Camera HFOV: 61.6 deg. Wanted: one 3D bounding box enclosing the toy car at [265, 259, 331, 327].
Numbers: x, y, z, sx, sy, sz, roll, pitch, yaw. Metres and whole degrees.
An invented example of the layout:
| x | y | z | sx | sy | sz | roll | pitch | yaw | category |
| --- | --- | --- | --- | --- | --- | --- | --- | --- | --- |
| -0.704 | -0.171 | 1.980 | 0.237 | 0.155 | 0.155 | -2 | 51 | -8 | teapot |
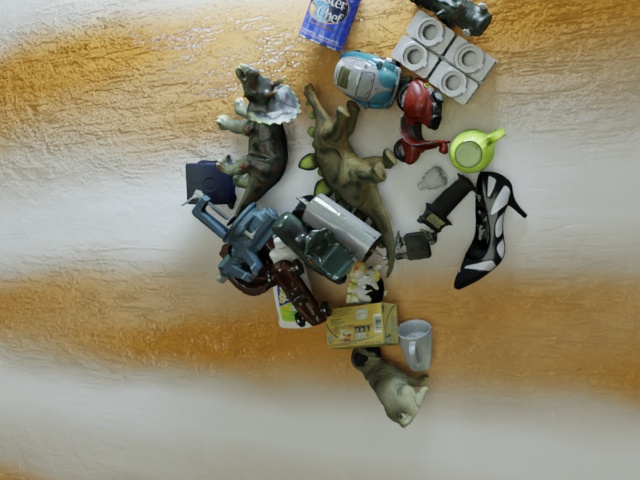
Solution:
| x | y | z | sx | sy | sz | roll | pitch | yaw | category |
| --- | --- | --- | --- | --- | --- | --- | --- | --- | --- |
| -0.048 | 0.131 | 1.259 | 0.089 | 0.053 | 0.202 | -24 | 116 | 13 | toy car |

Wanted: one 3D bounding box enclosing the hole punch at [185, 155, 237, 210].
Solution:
| x | y | z | sx | sy | sz | roll | pitch | yaw | category |
| --- | --- | --- | --- | --- | --- | --- | --- | --- | --- |
| -0.279 | -0.145 | 1.364 | 0.116 | 0.092 | 0.142 | 4 | 101 | 17 | hole punch |

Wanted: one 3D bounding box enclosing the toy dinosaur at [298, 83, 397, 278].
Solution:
| x | y | z | sx | sy | sz | roll | pitch | yaw | category |
| --- | --- | --- | --- | --- | --- | --- | --- | --- | --- |
| 0.074 | -0.139 | 1.209 | 0.198 | 0.105 | 0.471 | -33 | 86 | 42 | toy dinosaur |

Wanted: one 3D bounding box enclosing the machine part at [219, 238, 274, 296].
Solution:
| x | y | z | sx | sy | sz | roll | pitch | yaw | category |
| --- | --- | --- | --- | --- | --- | --- | --- | --- | --- |
| -0.172 | 0.053 | 1.389 | 0.180 | 0.056 | 0.179 | 6 | 107 | 20 | machine part |

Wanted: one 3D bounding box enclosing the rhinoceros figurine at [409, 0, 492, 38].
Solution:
| x | y | z | sx | sy | sz | roll | pitch | yaw | category |
| --- | --- | --- | --- | --- | --- | --- | --- | --- | --- |
| 0.253 | -0.466 | 1.056 | 0.190 | 0.112 | 0.073 | 41 | 112 | 16 | rhinoceros figurine |

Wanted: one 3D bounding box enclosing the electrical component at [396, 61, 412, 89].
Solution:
| x | y | z | sx | sy | sz | roll | pitch | yaw | category |
| --- | --- | --- | --- | --- | --- | --- | --- | --- | --- |
| 0.154 | -0.358 | 1.169 | 0.094 | 0.021 | 0.063 | 0 | 103 | 29 | electrical component |

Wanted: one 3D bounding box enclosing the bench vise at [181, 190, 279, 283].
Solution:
| x | y | z | sx | sy | sz | roll | pitch | yaw | category |
| --- | --- | --- | --- | --- | --- | --- | --- | --- | --- |
| -0.217 | -0.019 | 1.277 | 0.240 | 0.129 | 0.223 | 39 | 114 | -1 | bench vise |

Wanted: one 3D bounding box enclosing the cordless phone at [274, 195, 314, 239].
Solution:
| x | y | z | sx | sy | sz | roll | pitch | yaw | category |
| --- | --- | --- | --- | --- | --- | --- | --- | --- | --- |
| -0.002 | -0.005 | 1.296 | 0.184 | 0.089 | 0.146 | 36 | 123 | -1 | cordless phone |

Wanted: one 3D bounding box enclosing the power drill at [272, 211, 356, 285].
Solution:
| x | y | z | sx | sy | sz | roll | pitch | yaw | category |
| --- | --- | --- | --- | --- | --- | --- | --- | --- | --- |
| 0.005 | 0.030 | 1.171 | 0.232 | 0.207 | 0.086 | 43 | 87 | -15 | power drill |

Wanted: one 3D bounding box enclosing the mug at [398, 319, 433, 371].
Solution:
| x | y | z | sx | sy | sz | roll | pitch | yaw | category |
| --- | --- | --- | --- | --- | --- | --- | --- | --- | --- |
| 0.230 | 0.258 | 1.259 | 0.081 | 0.109 | 0.107 | -11 | 112 | 14 | mug |

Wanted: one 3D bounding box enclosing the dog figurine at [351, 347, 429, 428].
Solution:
| x | y | z | sx | sy | sz | roll | pitch | yaw | category |
| --- | --- | --- | --- | --- | --- | --- | --- | --- | --- |
| 0.147 | 0.340 | 1.278 | 0.191 | 0.172 | 0.121 | 30 | 102 | 4 | dog figurine |

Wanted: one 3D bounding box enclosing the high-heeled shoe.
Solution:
| x | y | z | sx | sy | sz | roll | pitch | yaw | category |
| --- | --- | --- | --- | --- | --- | --- | --- | --- | --- |
| 0.331 | -0.020 | 1.143 | 0.145 | 0.086 | 0.248 | 37 | 97 | -11 | high-heeled shoe |

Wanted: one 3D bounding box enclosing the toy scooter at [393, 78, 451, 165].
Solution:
| x | y | z | sx | sy | sz | roll | pitch | yaw | category |
| --- | --- | --- | --- | --- | --- | --- | --- | --- | --- |
| 0.221 | -0.242 | 1.128 | 0.135 | 0.075 | 0.183 | 29 | 122 | 47 | toy scooter |

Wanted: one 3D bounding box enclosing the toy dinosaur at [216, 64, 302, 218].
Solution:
| x | y | z | sx | sy | sz | roll | pitch | yaw | category |
| --- | --- | --- | --- | --- | --- | --- | --- | --- | --- |
| -0.139 | -0.212 | 1.272 | 0.192 | 0.131 | 0.404 | 12 | 117 | 27 | toy dinosaur |

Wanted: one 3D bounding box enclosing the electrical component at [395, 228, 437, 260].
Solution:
| x | y | z | sx | sy | sz | roll | pitch | yaw | category |
| --- | --- | --- | --- | --- | --- | --- | --- | --- | --- |
| 0.217 | 0.009 | 1.228 | 0.102 | 0.045 | 0.078 | -2 | 101 | 22 | electrical component |

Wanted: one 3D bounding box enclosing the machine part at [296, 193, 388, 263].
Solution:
| x | y | z | sx | sy | sz | roll | pitch | yaw | category |
| --- | --- | --- | --- | --- | --- | --- | --- | --- | --- |
| 0.048 | -0.027 | 1.180 | 0.243 | 0.079 | 0.079 | 34 | 113 | 13 | machine part |

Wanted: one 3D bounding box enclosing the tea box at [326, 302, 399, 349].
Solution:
| x | y | z | sx | sy | sz | roll | pitch | yaw | category |
| --- | --- | --- | --- | --- | --- | --- | --- | --- | --- |
| 0.098 | 0.206 | 1.276 | 0.170 | 0.068 | 0.098 | -12 | 71 | 40 | tea box |

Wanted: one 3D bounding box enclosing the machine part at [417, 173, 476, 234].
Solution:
| x | y | z | sx | sy | sz | roll | pitch | yaw | category |
| --- | --- | --- | --- | --- | --- | --- | --- | --- | --- |
| 0.280 | -0.078 | 1.172 | 0.084 | 0.039 | 0.139 | 29 | 110 | -30 | machine part |

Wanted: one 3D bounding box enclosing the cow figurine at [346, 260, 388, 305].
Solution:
| x | y | z | sx | sy | sz | roll | pitch | yaw | category |
| --- | --- | --- | --- | --- | --- | --- | --- | --- | --- |
| 0.112 | 0.102 | 1.240 | 0.098 | 0.167 | 0.068 | 12 | 65 | 6 | cow figurine |

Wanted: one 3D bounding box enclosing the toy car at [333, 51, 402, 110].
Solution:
| x | y | z | sx | sy | sz | roll | pitch | yaw | category |
| --- | --- | --- | --- | --- | --- | --- | --- | --- | --- |
| 0.085 | -0.345 | 1.140 | 0.162 | 0.103 | 0.109 | 34 | 121 | 27 | toy car |
